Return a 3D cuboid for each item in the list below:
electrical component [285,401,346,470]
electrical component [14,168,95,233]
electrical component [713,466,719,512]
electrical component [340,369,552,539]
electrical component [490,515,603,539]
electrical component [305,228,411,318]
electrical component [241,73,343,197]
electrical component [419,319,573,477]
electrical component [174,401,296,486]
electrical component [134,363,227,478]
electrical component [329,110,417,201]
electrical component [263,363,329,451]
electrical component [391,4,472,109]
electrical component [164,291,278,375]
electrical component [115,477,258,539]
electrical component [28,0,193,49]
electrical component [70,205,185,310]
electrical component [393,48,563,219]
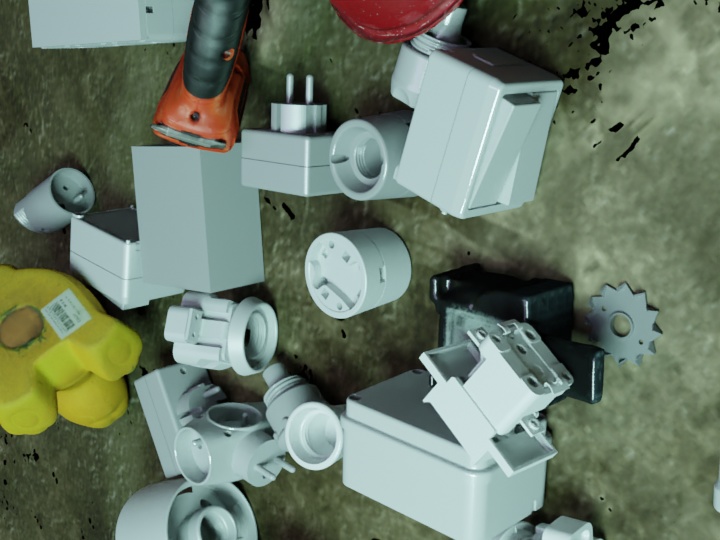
[{"bbox_3d":[-0.015,0.108,0.724,0.044,0.065,0.044,-1,87,29],"label":"electrical component"},{"bbox_3d":[-0.275,-0.056,0.957,0.081,0.043,0.043,-24,82,45],"label":"electrical component"},{"bbox_3d":[0.197,0.097,0.534,0.040,0.040,0.046,5,96,44],"label":"electrical component"},{"bbox_3d":[0.051,0.109,0.652,0.113,0.078,0.057,17,113,41],"label":"electrical component"},{"bbox_3d":[0.106,0.180,0.628,0.057,0.058,0.078,6,108,42],"label":"electrical component"},{"bbox_3d":[0.000,0.000,0.698,0.055,0.047,0.055,12,107,42],"label":"electrical component"},{"bbox_3d":[-0.041,-0.092,0.718,0.066,0.047,0.076,13,106,42],"label":"electrical component"},{"bbox_3d":[0.076,0.065,0.575,0.081,0.042,0.063,53,130,23],"label":"electrical component"},{"bbox_3d":[-0.082,0.133,0.787,0.079,0.077,0.044,23,114,39],"label":"electrical component"},{"bbox_3d":[-0.129,0.112,0.850,0.076,0.047,0.083,-27,80,44],"label":"electrical component"},{"bbox_3d":[0.014,-0.070,0.668,0.055,0.047,0.055,12,107,42],"label":"electrical component"},{"bbox_3d":[-0.048,0.095,0.771,0.062,0.048,0.048,56,132,28],"label":"electrical component"},{"bbox_3d":[0.045,-0.126,0.629,0.043,0.043,0.062,36,121,33],"label":"electrical component"},{"bbox_3d":[-0.097,0.047,0.790,0.057,0.078,0.058,5,80,24],"label":"electrical component"},{"bbox_3d":[-0.131,0.208,0.839,0.064,0.099,0.099,-25,82,39],"label":"electrical component"},{"bbox_3d":[-0.189,-0.218,0.823,0.150,0.062,0.089,8,105,43],"label":"electrical component"},{"bbox_3d":[-0.192,-0.012,0.873,0.096,0.062,0.061,23,115,39],"label":"electrical component"},{"bbox_3d":[0.067,-0.071,0.606,0.061,0.062,0.096,34,121,34],"label":"electrical component"}]
